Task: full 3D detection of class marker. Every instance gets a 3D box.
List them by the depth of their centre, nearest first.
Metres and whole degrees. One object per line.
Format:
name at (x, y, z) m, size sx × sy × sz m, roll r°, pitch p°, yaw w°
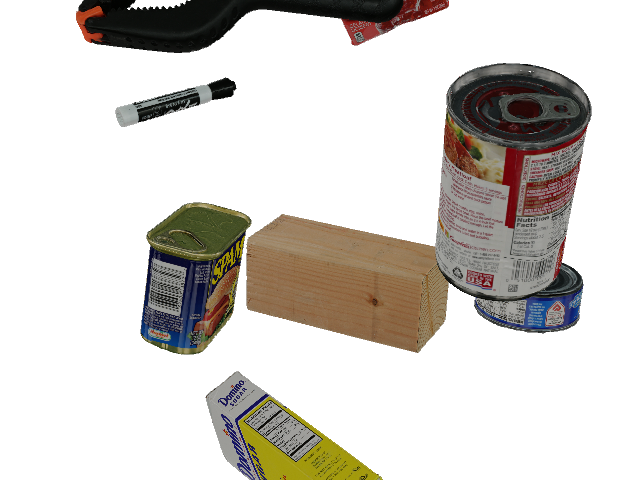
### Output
marker at (-0.134, -0.132, 1.009) m, size 0.120 × 0.020 × 0.020 m, roll -20°, pitch 9°, yaw -26°

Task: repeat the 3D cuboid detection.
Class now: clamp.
clamp at (-0.059, -0.176, 0.717) m, size 0.210 × 0.165 × 0.036 m, roll -31°, pitch -17°, yaw -8°

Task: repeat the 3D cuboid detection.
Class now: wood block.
wood block at (0.029, 0.044, 1.175) m, size 0.206 × 0.091 × 0.090 m, roll 13°, pitch 26°, yaw 23°

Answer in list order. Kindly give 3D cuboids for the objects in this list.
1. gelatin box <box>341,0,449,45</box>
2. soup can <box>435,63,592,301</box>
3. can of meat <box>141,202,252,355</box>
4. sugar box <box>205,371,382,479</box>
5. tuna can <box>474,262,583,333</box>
gelatin box at (0.053, -0.213, 0.886) m, size 0.089 × 0.073 × 0.030 m, roll -19°, pitch 28°, yaw 16°
soup can at (0.094, -0.027, 0.535) m, size 0.068 × 0.102 × 0.068 m, roll -1°, pitch 41°, yaw 0°
can of meat at (-0.096, 0.028, 0.811) m, size 0.057 × 0.084 × 0.102 m, roll 15°, pitch 22°, yaw 10°
sugar box at (-0.020, 0.191, 0.895) m, size 0.176 × 0.093 × 0.048 m, roll 27°, pitch 53°, yaw 36°
tuna can at (0.170, 0.042, 0.871) m, size 0.086 × 0.034 × 0.086 m, roll 2°, pitch 22°, yaw -1°
